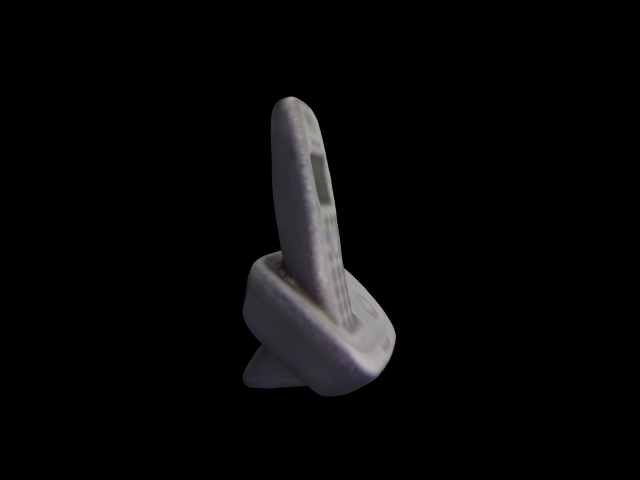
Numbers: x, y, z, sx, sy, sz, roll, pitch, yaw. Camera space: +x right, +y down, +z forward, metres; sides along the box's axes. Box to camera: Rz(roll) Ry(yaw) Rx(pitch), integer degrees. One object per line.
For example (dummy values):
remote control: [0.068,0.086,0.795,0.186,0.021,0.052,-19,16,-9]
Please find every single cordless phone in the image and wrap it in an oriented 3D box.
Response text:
cordless phone: [0.004,0.001,0.400,0.094,0.185,0.148,1,4,12]
